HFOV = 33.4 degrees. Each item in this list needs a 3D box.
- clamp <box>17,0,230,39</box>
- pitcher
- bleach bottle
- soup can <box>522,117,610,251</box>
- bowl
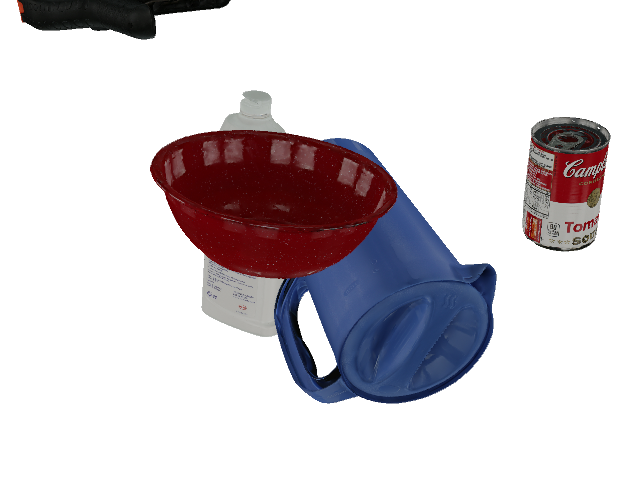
[{"bbox_3d":[-0.156,-0.183,0.822,0.172,0.039,0.120,14,24,32],"label":"clamp"},{"bbox_3d":[0.034,0.022,0.935,0.149,0.145,0.243,-4,37,-20],"label":"pitcher"},{"bbox_3d":[-0.069,-0.030,1.110,0.103,0.251,0.068,18,28,23],"label":"bleach bottle"},{"bbox_3d":[0.218,-0.050,0.953,0.068,0.102,0.068,-1,31,0],"label":"soup can"},{"bbox_3d":[-0.032,-0.020,0.704,0.162,0.055,0.162,6,25,-3],"label":"bowl"}]
